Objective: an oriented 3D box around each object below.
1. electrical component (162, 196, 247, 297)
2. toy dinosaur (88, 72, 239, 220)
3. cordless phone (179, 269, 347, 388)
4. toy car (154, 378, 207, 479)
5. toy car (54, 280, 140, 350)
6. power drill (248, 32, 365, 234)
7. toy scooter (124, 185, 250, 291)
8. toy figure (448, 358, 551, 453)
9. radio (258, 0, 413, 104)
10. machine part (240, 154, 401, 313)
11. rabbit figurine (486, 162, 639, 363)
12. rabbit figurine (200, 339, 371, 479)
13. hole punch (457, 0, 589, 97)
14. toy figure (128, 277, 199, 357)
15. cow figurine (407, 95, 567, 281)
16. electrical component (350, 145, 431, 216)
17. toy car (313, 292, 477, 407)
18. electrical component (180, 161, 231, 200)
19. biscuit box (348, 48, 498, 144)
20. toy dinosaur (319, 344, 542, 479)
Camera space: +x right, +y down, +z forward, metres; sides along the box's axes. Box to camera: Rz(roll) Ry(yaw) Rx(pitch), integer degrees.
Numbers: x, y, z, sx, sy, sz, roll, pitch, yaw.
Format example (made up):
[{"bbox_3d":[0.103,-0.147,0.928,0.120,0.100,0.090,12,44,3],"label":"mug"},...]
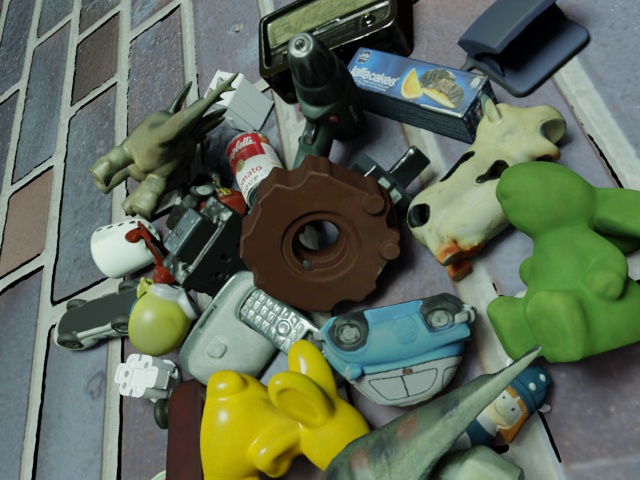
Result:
[{"bbox_3d":[-0.135,0.013,0.698,0.058,0.134,0.115,33,90,39],"label":"electrical component"},{"bbox_3d":[-0.229,-0.134,0.776,0.198,0.105,0.472,-54,24,-15],"label":"toy dinosaur"},{"bbox_3d":[-0.059,0.136,0.634,0.184,0.088,0.146,34,88,21],"label":"cordless phone"},{"bbox_3d":[-0.150,0.253,0.626,0.089,0.053,0.202,-22,42,5],"label":"toy car"},{"bbox_3d":[-0.330,0.118,0.824,0.202,0.056,0.073,-18,53,23],"label":"toy car"},{"bbox_3d":[-0.017,-0.115,0.642,0.086,0.232,0.207,16,96,16],"label":"power drill"},{"bbox_3d":[-0.187,-0.012,0.743,0.184,0.135,0.075,-48,50,3],"label":"toy scooter"},{"bbox_3d":[0.145,0.168,0.493,0.154,0.064,0.058,-40,10,12],"label":"toy figure"},{"bbox_3d":[0.019,-0.299,0.786,0.230,0.073,0.131,-15,60,27],"label":"radio"},{"bbox_3d":[-0.001,-0.002,0.590,0.179,0.179,0.056,-34,24,15],"label":"machine part"},{"bbox_3d":[0.220,0.006,0.461,0.159,0.121,0.170,-14,81,-1],"label":"rabbit figurine"},{"bbox_3d":[-0.027,0.187,0.555,0.173,0.122,0.162,8,108,12],"label":"rabbit figurine"},{"bbox_3d":[0.227,-0.248,0.622,0.142,0.092,0.116,-45,48,12],"label":"hole punch"},{"bbox_3d":[-0.204,0.102,0.690,0.180,0.082,0.089,161,121,-66],"label":"toy figure"},{"bbox_3d":[0.176,-0.066,0.571,0.195,0.085,0.127,-42,58,10],"label":"cow figurine"},{"bbox_3d":[0.070,-0.064,0.633,0.119,0.074,0.048,-50,28,8],"label":"electrical component"},{"bbox_3d":[0.082,0.113,0.541,0.162,0.109,0.103,-12,84,15],"label":"toy car"},{"bbox_3d":[-0.180,-0.071,0.823,0.102,0.045,0.078,-49,52,3],"label":"electrical component"},{"bbox_3d":[0.118,-0.185,0.675,0.203,0.062,0.059,29,84,38],"label":"biscuit box"},{"bbox_3d":[0.042,0.254,0.445,0.192,0.131,0.404,16,86,31],"label":"toy dinosaur"}]
